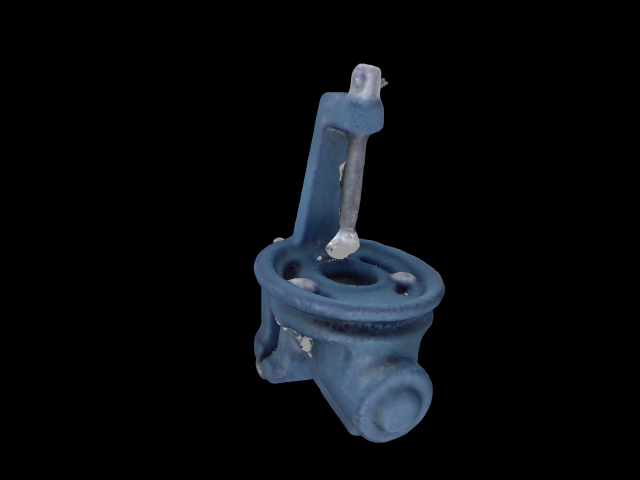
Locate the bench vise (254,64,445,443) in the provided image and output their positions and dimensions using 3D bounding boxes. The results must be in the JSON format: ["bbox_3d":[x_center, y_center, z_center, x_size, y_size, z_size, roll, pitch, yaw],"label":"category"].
[{"bbox_3d":[-0.006,0.002,0.392,0.122,0.220,0.206,-4,6,-41],"label":"bench vise"}]
